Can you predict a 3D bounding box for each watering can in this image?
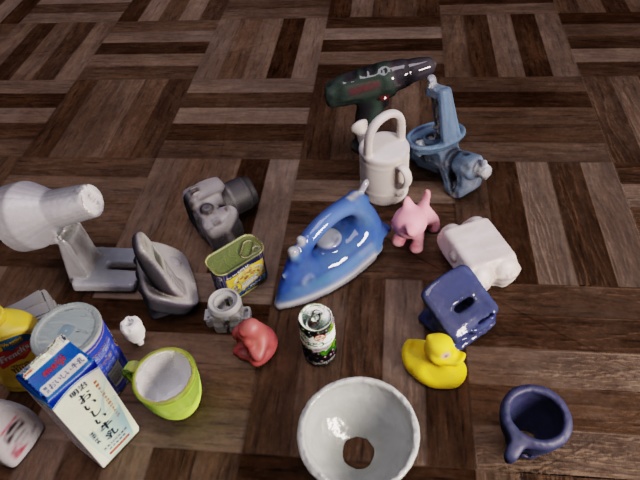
[{"bbox_3d":[0.120,-0.173,1.125,0.172,0.194,0.101,27,55,27],"label":"watering can"}]

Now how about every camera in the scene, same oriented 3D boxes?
[{"bbox_3d":[-0.186,-0.070,1.122,0.137,0.101,0.142,-28,51,-20],"label":"camera"}]

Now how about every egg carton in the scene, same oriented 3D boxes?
[{"bbox_3d":[0.276,0.025,1.013,0.107,0.069,0.150,-17,48,-10],"label":"egg carton"}]

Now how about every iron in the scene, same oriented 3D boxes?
[{"bbox_3d":[0.009,0.004,1.008,0.118,0.142,0.259,33,58,30],"label":"iron"}]

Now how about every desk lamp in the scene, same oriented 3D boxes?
[{"bbox_3d":[-0.439,-0.013,1.016,0.203,0.214,0.118,0,47,6],"label":"desk lamp"}]

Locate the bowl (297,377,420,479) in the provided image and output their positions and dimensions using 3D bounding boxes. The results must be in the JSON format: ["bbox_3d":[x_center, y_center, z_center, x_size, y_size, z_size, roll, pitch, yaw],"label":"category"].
[{"bbox_3d":[0.053,0.280,0.795,0.167,0.075,0.167,-3,47,3],"label":"bowl"}]

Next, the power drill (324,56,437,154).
[{"bbox_3d":[0.127,-0.285,1.217,0.229,0.209,0.075,-6,47,0],"label":"power drill"}]

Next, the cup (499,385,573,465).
[{"bbox_3d":[0.277,0.266,0.773,0.091,0.095,0.118,30,56,28],"label":"cup"}]

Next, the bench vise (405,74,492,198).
[{"bbox_3d":[0.260,-0.208,1.127,0.206,0.220,0.122,26,55,26],"label":"bench vise"}]

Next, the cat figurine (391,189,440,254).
[{"bbox_3d":[0.173,-0.040,1.050,0.067,0.118,0.128,23,54,24],"label":"cat figurine"}]

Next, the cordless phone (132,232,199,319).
[{"bbox_3d":[-0.278,0.033,0.978,0.094,0.185,0.147,-20,49,-12],"label":"cordless phone"}]

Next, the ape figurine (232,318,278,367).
[{"bbox_3d":[-0.107,0.156,0.912,0.076,0.092,0.077,-15,48,-8],"label":"ape figurine"}]

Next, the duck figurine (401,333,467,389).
[{"bbox_3d":[0.175,0.173,0.875,0.104,0.086,0.078,22,53,24],"label":"duck figurine"}]

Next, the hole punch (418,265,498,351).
[{"bbox_3d":[0.227,0.109,0.926,0.109,0.091,0.100,-30,52,-21],"label":"hole punch"}]

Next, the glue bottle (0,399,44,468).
[{"bbox_3d":[-0.453,0.250,0.802,0.037,0.173,0.078,10,49,15],"label":"glue bottle"}]
